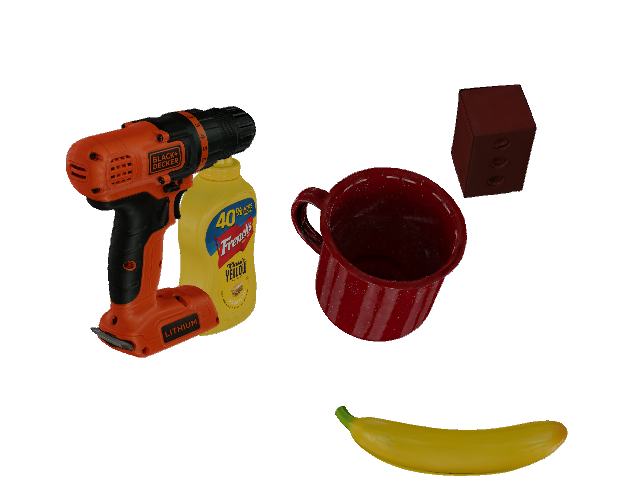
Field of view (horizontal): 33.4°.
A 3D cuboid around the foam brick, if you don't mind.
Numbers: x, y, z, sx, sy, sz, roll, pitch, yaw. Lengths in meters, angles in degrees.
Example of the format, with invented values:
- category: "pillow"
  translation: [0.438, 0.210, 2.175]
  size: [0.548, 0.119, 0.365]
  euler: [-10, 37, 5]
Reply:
- category: "foam brick"
  translation: [0.140, -0.081, 0.873]
  size: [0.053, 0.051, 0.078]
  euler: [-7, -38, -4]

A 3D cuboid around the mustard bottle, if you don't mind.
- category: "mustard bottle"
  translation: [-0.102, -0.007, 1.068]
  size: [0.058, 0.192, 0.096]
  euler: [18, 27, 32]

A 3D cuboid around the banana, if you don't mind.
- category: "banana"
  translation: [0.111, 0.164, 0.877]
  size: [0.197, 0.037, 0.069]
  euler: [6, 36, -3]

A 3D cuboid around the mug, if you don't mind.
- category: "mug"
  translation: [0.030, 0.007, 0.697]
  size: [0.117, 0.093, 0.081]
  euler: [29, -33, 12]

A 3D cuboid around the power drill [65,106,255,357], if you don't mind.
- category: "power drill"
  translation: [-0.122, -0.012, 0.871]
  size: [0.057, 0.188, 0.184]
  euler: [17, 26, 38]
